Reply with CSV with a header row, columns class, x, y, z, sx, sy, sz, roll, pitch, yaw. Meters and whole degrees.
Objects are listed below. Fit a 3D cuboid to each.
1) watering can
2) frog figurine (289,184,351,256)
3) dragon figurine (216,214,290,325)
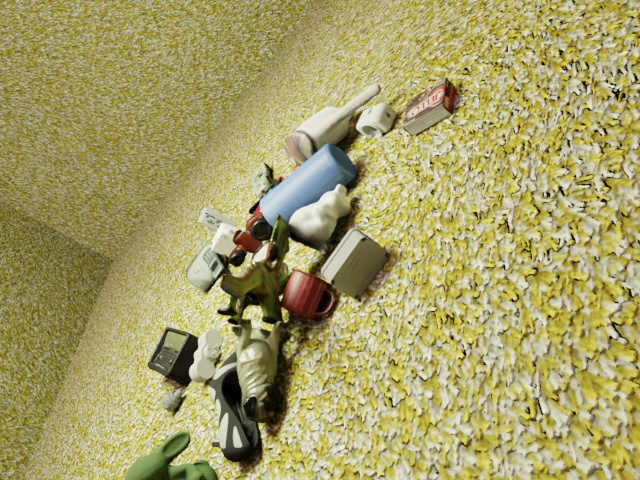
class,x,y,z,sx,sy,sz,roll,pitch,yaw
watering can,0.021,-0.308,1.400,0.227,0.103,0.344,-41,7,-23
frog figurine,0.004,-0.059,1.168,0.138,0.122,0.159,-144,76,-85
dragon figurine,-0.122,0.056,1.092,0.402,0.122,0.247,85,-165,-65
